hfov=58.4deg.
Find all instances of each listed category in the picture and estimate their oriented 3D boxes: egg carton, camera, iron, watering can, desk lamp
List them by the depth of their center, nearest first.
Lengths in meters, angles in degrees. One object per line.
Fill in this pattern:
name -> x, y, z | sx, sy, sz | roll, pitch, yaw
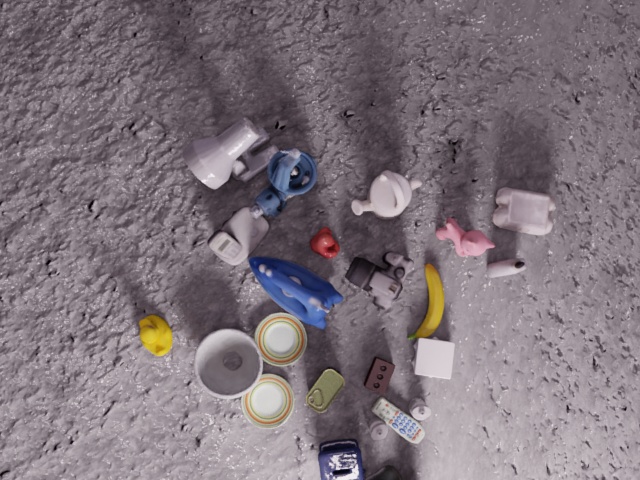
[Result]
watering can -> 0.162, -0.106, 1.371 | 0.101, 0.194, 0.173 | 44, 86, 5
desk lamp -> -0.209, -0.210, 1.375 | 0.203, 0.213, 0.118 | -35, 85, -3
iron -> -0.075, 0.109, 1.378 | 0.258, 0.141, 0.119 | 31, 85, 3
camera -> 0.141, 0.082, 1.399 | 0.137, 0.101, 0.143 | 28, 85, 3
egg carton -> 0.508, -0.071, 1.427 | 0.150, 0.069, 0.107 | 8, 84, 1

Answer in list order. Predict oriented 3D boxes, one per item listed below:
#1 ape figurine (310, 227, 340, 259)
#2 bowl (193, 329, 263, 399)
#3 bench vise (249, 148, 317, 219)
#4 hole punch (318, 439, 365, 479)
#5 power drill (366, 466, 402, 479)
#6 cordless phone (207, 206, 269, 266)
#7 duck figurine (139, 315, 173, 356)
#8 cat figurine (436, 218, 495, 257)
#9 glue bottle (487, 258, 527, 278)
ape figurine -> 0.013, 0.005, 1.412 | 0.076, 0.092, 0.078 | 3, 84, 1
bowl -> -0.219, 0.297, 1.394 | 0.167, 0.075, 0.167 | 0, 84, 1
bench vise -> -0.082, -0.134, 1.363 | 0.121, 0.220, 0.207 | 24, 85, 3
hole punch -> 0.052, 0.536, 1.360 | 0.108, 0.091, 0.101 | -8, 84, 0
power drill -> 0.154, 0.589, 1.295 | 0.229, 0.208, 0.075 | -33, 85, -3
cordless phone -> -0.201, -0.017, 1.370 | 0.094, 0.185, 0.147 | 38, 86, 4
duck figurine -> -0.408, 0.234, 1.396 | 0.077, 0.086, 0.104 | -26, 85, -2
cat figurine -> 0.355, -0.005, 1.398 | 0.128, 0.118, 0.067 | 38, 86, 4
glue bottle -> 0.454, 0.063, 1.362 | 0.078, 0.173, 0.037 | -14, 84, -1
